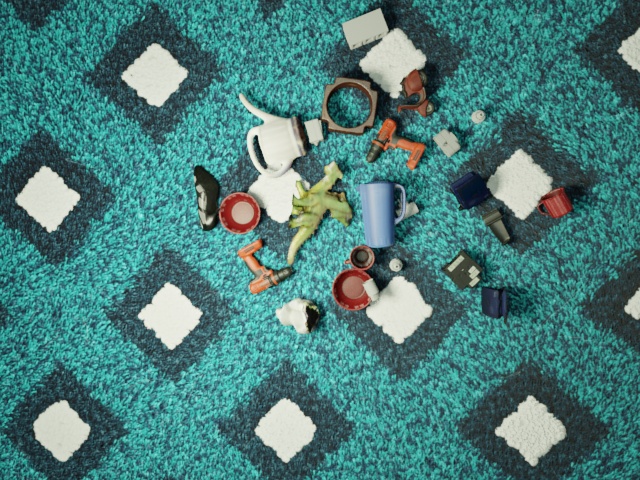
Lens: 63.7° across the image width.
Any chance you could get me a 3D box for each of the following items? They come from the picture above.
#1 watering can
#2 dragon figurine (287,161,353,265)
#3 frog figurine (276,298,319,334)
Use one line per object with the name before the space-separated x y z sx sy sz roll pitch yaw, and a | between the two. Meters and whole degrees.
watering can | -0.175 -0.411 1.948 0.224 0.104 0.347 -15 91 4
dragon figurine | 0.006 -0.098 1.952 0.243 0.123 0.407 5 100 -4
frog figurine | -0.085 0.293 1.978 0.158 0.124 0.136 -11 103 41
